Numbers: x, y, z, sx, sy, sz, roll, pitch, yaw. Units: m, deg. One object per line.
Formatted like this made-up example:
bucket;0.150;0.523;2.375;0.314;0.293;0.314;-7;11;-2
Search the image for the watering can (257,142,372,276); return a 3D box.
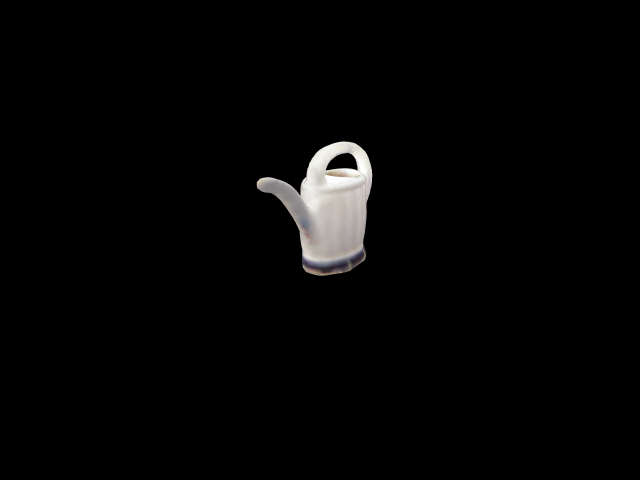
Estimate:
watering can;0.003;-0.043;0.850;0.104;0.221;0.352;10;21;28
